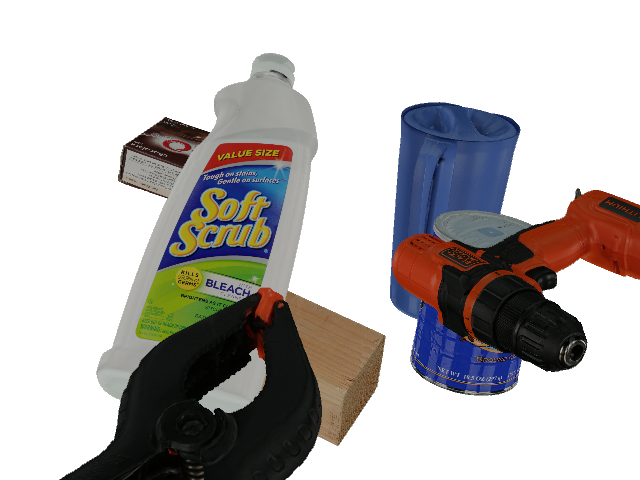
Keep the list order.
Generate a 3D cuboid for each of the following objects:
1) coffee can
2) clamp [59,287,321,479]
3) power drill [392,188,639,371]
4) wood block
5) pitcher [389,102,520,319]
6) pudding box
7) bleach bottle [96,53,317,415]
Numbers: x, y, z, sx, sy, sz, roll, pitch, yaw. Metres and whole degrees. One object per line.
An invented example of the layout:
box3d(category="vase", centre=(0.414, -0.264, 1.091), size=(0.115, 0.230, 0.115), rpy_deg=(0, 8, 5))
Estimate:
box3d(category="coffee can", centre=(0.143, 0.055, 0.974), size=(0.103, 0.140, 0.103), rpy_deg=(7, 21, -3))
box3d(category="clamp", centre=(-0.040, 0.087, 0.396), size=(0.120, 0.039, 0.171), rpy_deg=(24, 49, 17))
box3d(category="power drill", centre=(0.171, 0.023, 0.768), size=(0.187, 0.057, 0.185), rpy_deg=(-15, 28, -27))
box3d(category="wood block", centre=(-0.048, 0.110, 1.089), size=(0.206, 0.090, 0.090), rpy_deg=(24, 48, 18))
box3d(category="pitcher", centre=(0.141, -0.027, 1.229), size=(0.149, 0.243, 0.145), rpy_deg=(-4, 26, -20))
box3d(category="pudding box", centre=(-0.102, -0.061, 0.906), size=(0.113, 0.039, 0.090), rpy_deg=(17, 24, 8))
box3d(category="bleach bottle", centre=(-0.063, -0.014, 0.698), size=(0.102, 0.250, 0.068), rpy_deg=(12, -25, 0))
